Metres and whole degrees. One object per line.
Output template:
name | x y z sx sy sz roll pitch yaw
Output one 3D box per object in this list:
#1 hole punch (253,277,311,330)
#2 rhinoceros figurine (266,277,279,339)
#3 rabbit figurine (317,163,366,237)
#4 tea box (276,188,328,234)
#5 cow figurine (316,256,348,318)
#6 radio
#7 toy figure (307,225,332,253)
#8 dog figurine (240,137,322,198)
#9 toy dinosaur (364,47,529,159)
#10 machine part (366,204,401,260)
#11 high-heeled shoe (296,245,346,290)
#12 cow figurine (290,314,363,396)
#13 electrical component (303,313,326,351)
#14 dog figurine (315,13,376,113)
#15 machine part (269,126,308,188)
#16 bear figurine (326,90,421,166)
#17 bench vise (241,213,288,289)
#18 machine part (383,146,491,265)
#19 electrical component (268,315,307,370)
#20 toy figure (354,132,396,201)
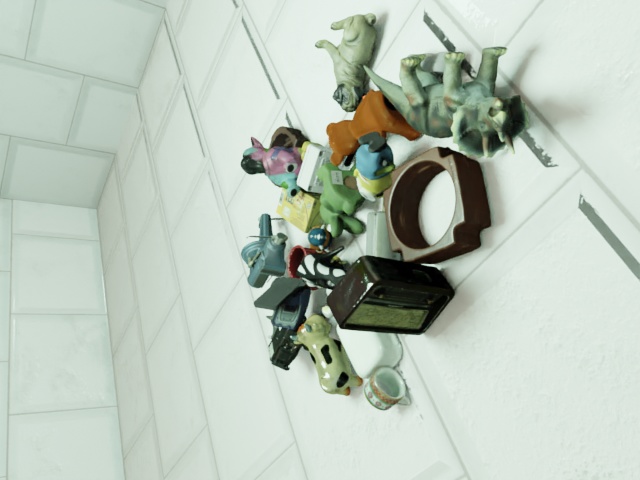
hole punch | -0.082 0.155 1.324 0.142 0.116 0.092 -4 126 56
rhinoceros figurine | -0.108 0.195 1.485 0.112 0.073 0.190 -22 67 51
rabbit figurine | 0.055 -0.084 1.287 0.170 0.121 0.159 119 139 -60
tea box | -0.043 -0.087 1.441 0.170 0.068 0.098 37 115 50
cow figurine | 0.041 0.095 1.291 0.098 0.068 0.167 -36 59 40
radio | 0.138 0.107 1.012 0.131 0.229 0.073 -56 44 27
toy figure | -0.001 -0.002 1.312 0.058 0.154 0.064 -22 83 6
dog figurine | -0.101 -0.214 1.426 0.219 0.191 0.108 35 146 41
toy dinosaur | 0.228 -0.252 1.004 0.405 0.131 0.192 23 123 57
machine part | 0.136 0.026 1.158 0.079 0.079 0.243 -8 79 55
high-heeled shoe | 0.022 0.117 1.195 0.145 0.086 0.249 -35 45 19
cow figurine | 0.010 0.264 1.254 0.085 0.127 0.195 -41 54 31
electrical component | -0.013 0.237 1.365 0.102 0.045 0.078 -43 53 44
dog figurine | 0.092 -0.422 1.294 0.172 0.121 0.190 -35 71 51
machine part | -0.094 -0.236 1.549 0.179 0.056 0.179 -9 79 53
bear figurine | 0.109 -0.243 1.192 0.196 0.132 0.120 -37 56 48
bench vise | -0.150 0.011 1.482 0.223 0.129 0.241 108 162 -48
machine part | 0.223 -0.062 1.040 0.201 0.087 0.201 -28 61 50
electrical component | -0.079 0.250 1.379 0.134 0.058 0.115 -62 15 9
toy figure | 0.121 -0.152 1.142 0.180 0.089 0.082 84 177 -57
